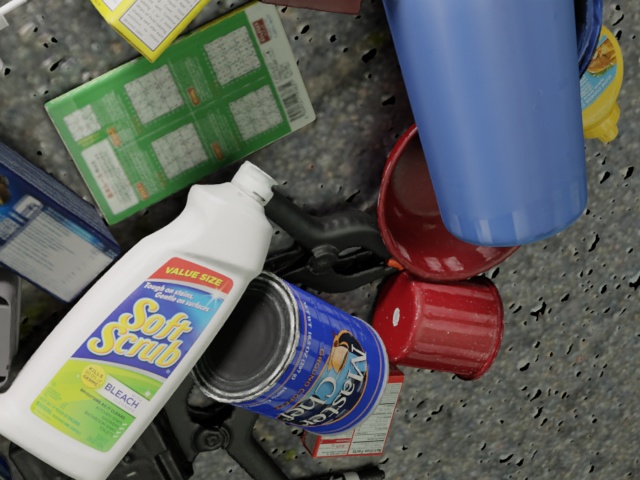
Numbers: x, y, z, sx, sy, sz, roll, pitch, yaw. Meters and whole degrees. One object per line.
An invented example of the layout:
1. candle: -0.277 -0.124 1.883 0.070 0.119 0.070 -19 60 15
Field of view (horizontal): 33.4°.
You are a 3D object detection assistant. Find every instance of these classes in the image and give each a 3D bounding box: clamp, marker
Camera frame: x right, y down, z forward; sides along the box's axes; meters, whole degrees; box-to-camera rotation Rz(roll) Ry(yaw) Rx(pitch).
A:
1. clamp: -0.103 0.166 0.902 0.164 0.036 0.210 -11 117 -12
2. marker: 0.005 0.230 0.997 0.121 0.020 0.020 -7 118 -22
3. clamp: -0.006 0.001 0.853 0.171 0.039 0.120 -6 138 -25

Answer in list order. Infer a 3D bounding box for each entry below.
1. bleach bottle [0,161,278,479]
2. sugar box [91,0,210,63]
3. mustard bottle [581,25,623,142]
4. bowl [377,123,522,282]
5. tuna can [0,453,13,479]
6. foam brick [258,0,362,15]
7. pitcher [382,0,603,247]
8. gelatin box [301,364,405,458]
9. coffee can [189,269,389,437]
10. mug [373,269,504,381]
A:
1. bleach bottle: -0.122 0.047 0.761 0.102 0.068 0.251 37 89 -18
2. sugar box: -0.073 -0.202 0.685 0.176 0.093 0.048 -44 126 3
3. mustard bottle: 0.190 -0.142 0.858 0.096 0.058 0.191 -44 125 5
4. bowl: 0.110 -0.049 0.873 0.162 0.055 0.162 -11 120 -19
5. tuna can: -0.284 0.204 0.841 0.086 0.034 0.086 -11 120 -19
6. foam brick: -0.010 -0.192 0.744 0.078 0.053 0.051 1 115 -26
7. pitcher: 0.127 -0.126 0.743 0.149 0.145 0.243 -7 118 17
8. gelatin box: 0.029 0.152 0.960 0.073 0.030 0.089 2 115 -27
9. coffee can: -0.023 0.091 0.833 0.103 0.103 0.140 -50 143 6
10. mug: 0.093 0.076 0.921 0.081 0.093 0.117 10 148 -23
